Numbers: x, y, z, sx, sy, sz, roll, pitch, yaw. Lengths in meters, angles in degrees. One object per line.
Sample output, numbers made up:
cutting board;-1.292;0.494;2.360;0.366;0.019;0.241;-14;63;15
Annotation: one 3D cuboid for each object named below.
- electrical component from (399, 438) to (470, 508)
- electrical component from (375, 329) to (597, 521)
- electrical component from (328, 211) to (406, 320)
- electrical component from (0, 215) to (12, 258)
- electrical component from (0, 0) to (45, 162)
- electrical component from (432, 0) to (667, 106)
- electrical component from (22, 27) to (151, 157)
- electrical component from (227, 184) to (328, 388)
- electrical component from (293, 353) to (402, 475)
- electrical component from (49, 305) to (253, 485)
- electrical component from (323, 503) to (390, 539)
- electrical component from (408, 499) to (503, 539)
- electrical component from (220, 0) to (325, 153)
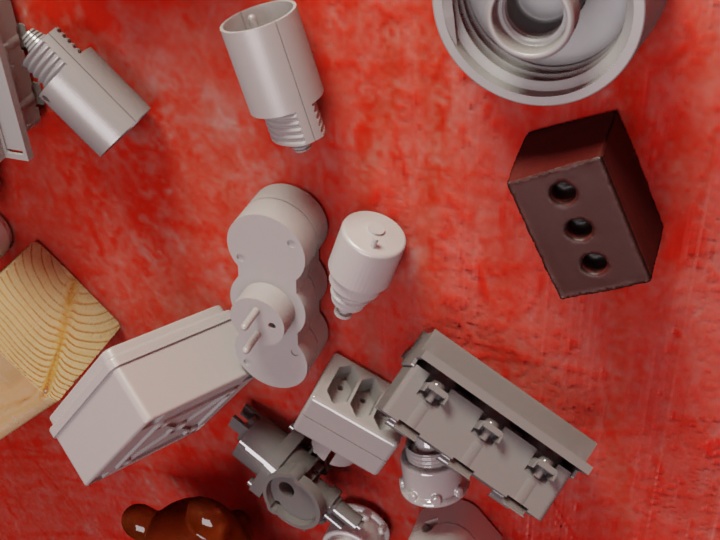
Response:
electrical component;0.048;0.125;0.724;0.048;0.048;0.062;4;120;23
electrical component;0.075;0.097;0.668;0.121;0.063;0.079;35;173;-3
electrical component;0.000;0.000;0.654;0.040;0.040;0.078;26;132;5
electrical component;-0.282;-0.016;0.766;0.045;0.055;0.045;13;129;16
electrical component;-0.239;-0.131;0.652;0.079;0.063;0.121;10;128;19
electrical component;0.086;-0.128;0.501;0.108;0.060;0.108;13;129;16
electrical component;-0.170;-0.112;0.647;0.081;0.043;0.043;46;131;-12
electrical component;-0.057;0.022;0.675;0.052;0.073;0.138;14;129;16
electrical component;-0.010;0.109;0.736;0.066;0.047;0.076;30;132;0
electrical component;-0.139;0.085;0.734;0.056;0.109;0.109;56;132;11
electrical component;-0.008;0.209;0.802;0.048;0.062;0.048;13;130;16
electrical component;0.076;0.221;0.772;0.054;0.059;0.095;-27;110;38
electrical component;-0.043;-0.102;0.594;0.043;0.043;0.081;-2;124;27
